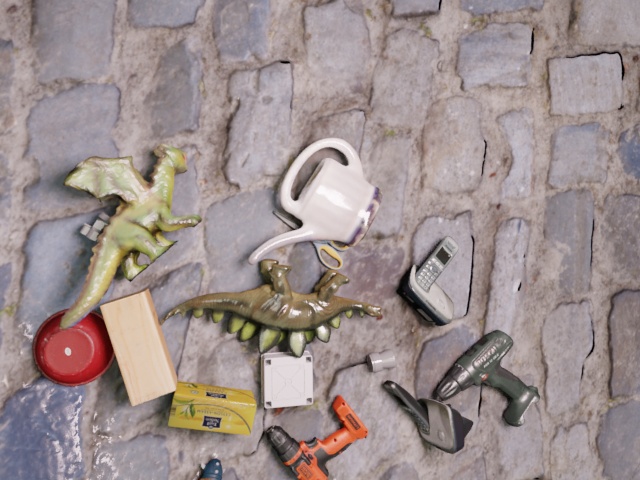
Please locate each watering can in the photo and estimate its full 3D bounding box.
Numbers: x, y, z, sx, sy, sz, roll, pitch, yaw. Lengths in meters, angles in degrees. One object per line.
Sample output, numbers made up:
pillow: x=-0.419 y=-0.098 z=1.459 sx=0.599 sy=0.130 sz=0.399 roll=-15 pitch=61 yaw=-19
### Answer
watering can: x=0.003 y=-0.057 z=1.142 sx=0.223 sy=0.351 sz=0.103 roll=30 pitch=-12 yaw=-9

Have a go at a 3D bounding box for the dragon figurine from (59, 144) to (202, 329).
dragon figurine: x=-0.397 y=-0.048 z=1.012 sx=0.417 sy=0.241 sz=0.121 roll=-45 pitch=14 yaw=-33
